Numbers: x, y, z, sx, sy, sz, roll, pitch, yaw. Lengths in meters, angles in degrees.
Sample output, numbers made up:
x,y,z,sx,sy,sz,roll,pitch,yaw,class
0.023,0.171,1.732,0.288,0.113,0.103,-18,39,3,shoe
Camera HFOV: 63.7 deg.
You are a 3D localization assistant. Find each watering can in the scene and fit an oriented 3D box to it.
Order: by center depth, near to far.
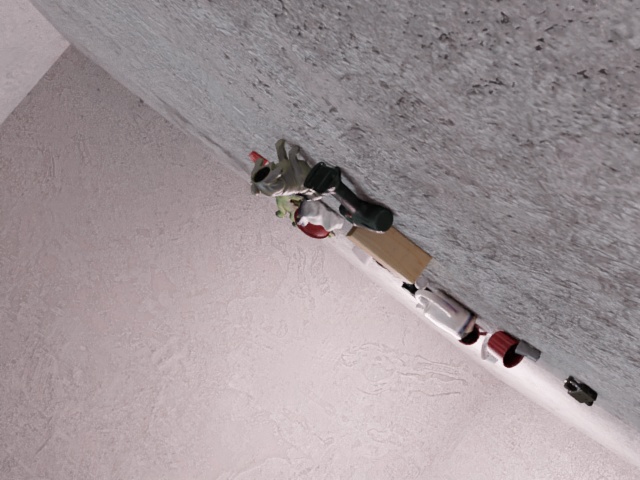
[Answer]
x,y,z,sx,sy,sz,roll,pitch,yaw,class
0.431,0.255,1.810,0.226,0.104,0.343,36,172,15,watering can

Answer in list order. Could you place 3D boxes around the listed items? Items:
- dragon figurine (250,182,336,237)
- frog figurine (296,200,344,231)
x,y,z,sx,sy,sz,roll,pitch,yaw,class
-0.103,-0.149,2.138,0.411,0.123,0.239,28,167,8,dragon figurine
0.006,-0.094,1.867,0.159,0.125,0.135,0,156,11,frog figurine
